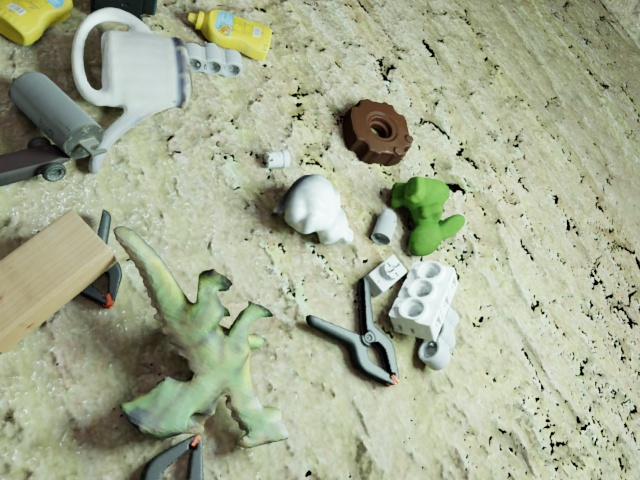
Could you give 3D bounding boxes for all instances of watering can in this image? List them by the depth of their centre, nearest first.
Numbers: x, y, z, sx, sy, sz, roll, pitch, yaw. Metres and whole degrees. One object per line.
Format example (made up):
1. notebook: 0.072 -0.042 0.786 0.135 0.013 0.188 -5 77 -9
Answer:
1. watering can: -0.363 -0.295 1.015 0.225 0.103 0.351 -3 78 -25

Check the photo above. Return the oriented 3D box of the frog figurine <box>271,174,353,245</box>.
1. frog figurine: 0.003 -0.052 1.041 0.160 0.120 0.139 38 35 11

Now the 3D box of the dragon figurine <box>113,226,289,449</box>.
1. dragon figurine: -0.206 0.182 0.799 0.408 0.120 0.248 37 55 -14
